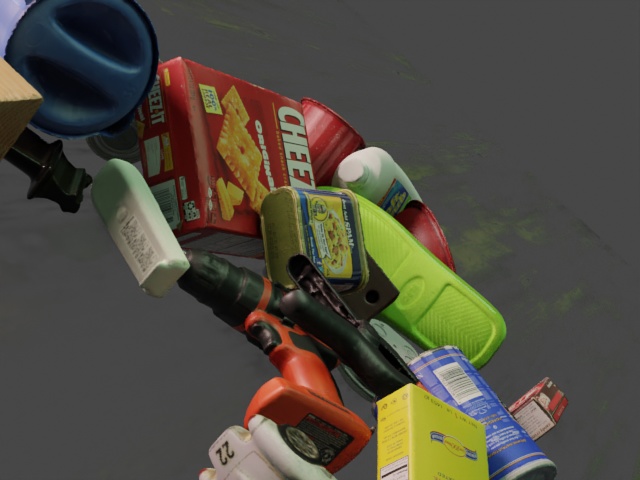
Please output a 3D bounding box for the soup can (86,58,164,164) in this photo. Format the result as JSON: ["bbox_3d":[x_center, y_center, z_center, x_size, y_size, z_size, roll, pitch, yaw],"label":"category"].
[{"bbox_3d":[-0.189,-0.131,1.049,0.068,0.069,0.102,33,38,-24],"label":"soup can"}]

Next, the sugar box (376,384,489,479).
[{"bbox_3d":[0.088,0.206,0.807,0.093,0.048,0.176,31,39,-30],"label":"sugar box"}]

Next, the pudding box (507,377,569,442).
[{"bbox_3d":[0.183,0.186,1.029,0.039,0.114,0.090,48,19,11],"label":"pudding box"}]

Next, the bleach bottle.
[{"bbox_3d":[0.057,-0.049,1.252,0.068,0.102,0.250,42,3,16],"label":"bleach bottle"}]

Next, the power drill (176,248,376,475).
[{"bbox_3d":[-0.037,0.095,0.883,0.184,0.057,0.188,32,20,-28],"label":"power drill"}]

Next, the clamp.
[{"bbox_3d":[0.027,0.080,0.909,0.171,0.039,0.120,46,17,-19],"label":"clamp"}]

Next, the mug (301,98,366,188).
[{"bbox_3d":[-0.016,-0.107,1.228,0.117,0.081,0.093,31,-10,37],"label":"mug"}]

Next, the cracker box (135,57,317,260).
[{"bbox_3d":[-0.083,-0.071,1.044,0.213,0.072,0.164,10,68,-58],"label":"cracker box"}]

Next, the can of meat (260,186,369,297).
[{"bbox_3d":[-0.007,0.001,1.001,0.083,0.058,0.102,4,74,-46],"label":"can of meat"}]

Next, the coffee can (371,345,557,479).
[{"bbox_3d":[0.126,0.179,0.947,0.102,0.103,0.140,17,30,-52],"label":"coffee can"}]

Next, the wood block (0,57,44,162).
[{"bbox_3d":[-0.322,-0.140,0.798,0.206,0.090,0.090,43,19,7],"label":"wood block"}]

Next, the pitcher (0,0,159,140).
[{"bbox_3d":[-0.254,-0.200,0.952,0.144,0.149,0.243,5,22,-36],"label":"pitcher"}]

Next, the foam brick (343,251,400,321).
[{"bbox_3d":[0.036,0.045,1.089,0.078,0.053,0.051,51,-12,6],"label":"foam brick"}]

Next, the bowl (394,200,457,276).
[{"bbox_3d":[0.103,0.037,1.234,0.055,0.162,0.162,-14,42,-15],"label":"bowl"}]
